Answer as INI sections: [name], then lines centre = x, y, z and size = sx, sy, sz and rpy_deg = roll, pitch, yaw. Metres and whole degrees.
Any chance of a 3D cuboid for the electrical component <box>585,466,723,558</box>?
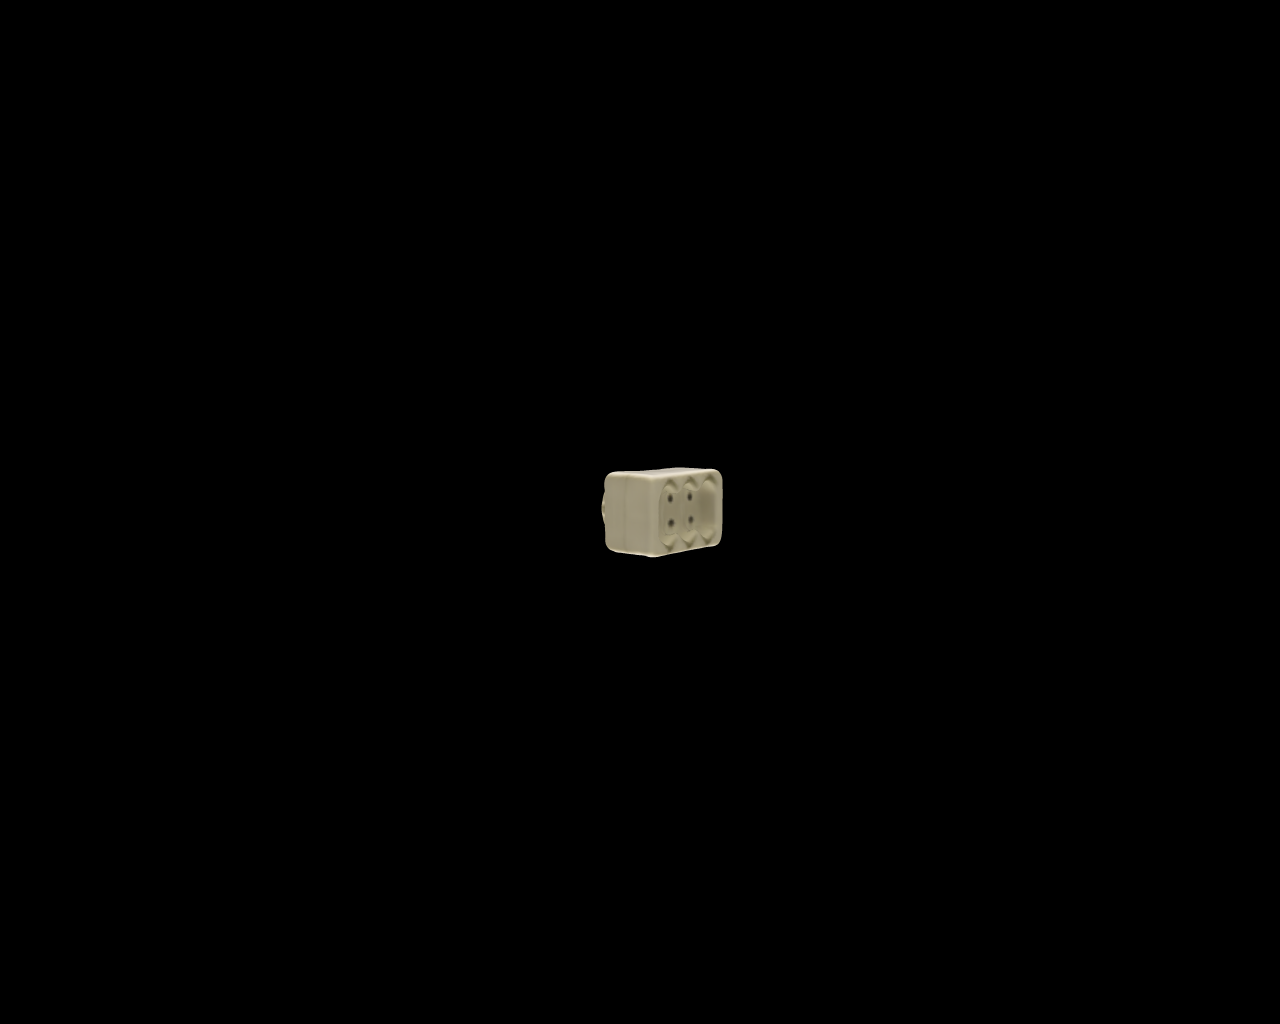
[electrical component]
centre = 0.001, -0.003, 0.650
size = 0.077, 0.047, 0.066
rpy_deg = 6, 9, 43
